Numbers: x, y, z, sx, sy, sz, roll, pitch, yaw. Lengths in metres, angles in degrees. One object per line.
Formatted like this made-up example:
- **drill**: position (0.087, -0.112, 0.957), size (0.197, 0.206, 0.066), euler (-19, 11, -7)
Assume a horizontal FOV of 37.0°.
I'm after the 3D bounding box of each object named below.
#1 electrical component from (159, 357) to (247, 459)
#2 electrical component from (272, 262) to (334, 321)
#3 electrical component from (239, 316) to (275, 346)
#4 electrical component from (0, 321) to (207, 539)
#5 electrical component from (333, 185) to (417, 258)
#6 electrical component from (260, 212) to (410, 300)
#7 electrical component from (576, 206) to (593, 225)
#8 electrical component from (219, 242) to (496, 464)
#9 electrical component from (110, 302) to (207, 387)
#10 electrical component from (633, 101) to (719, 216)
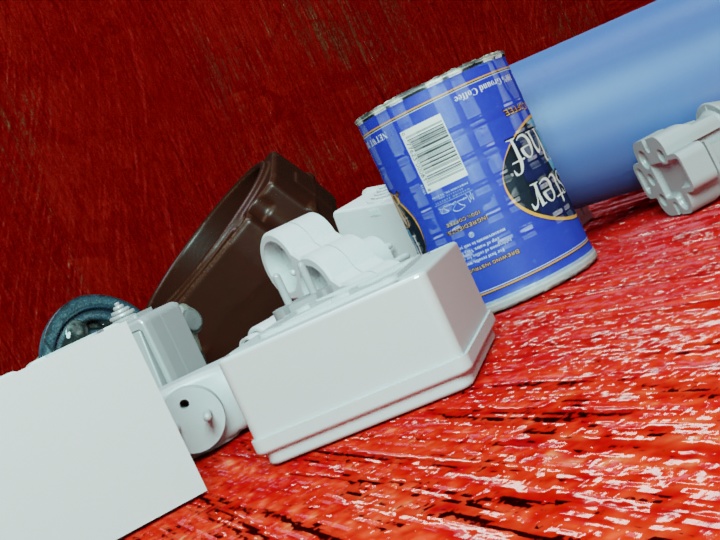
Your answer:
- **electrical component**: position (-0.095, 0.084, 0.615), size (0.077, 0.044, 0.079), euler (-25, 3, -7)
- **electrical component**: position (-0.026, 0.033, 0.617), size (0.066, 0.076, 0.047), euler (-23, 3, 30)
- **electrical component**: position (-0.072, 0.062, 0.821), size (0.062, 0.043, 0.043), euler (-29, 4, -36)
- **electrical component**: position (-0.162, 0.096, 0.499), size (0.150, 0.089, 0.062), euler (-26, 3, -20)
- **electrical component**: position (0.036, -0.018, 0.793), size (0.100, 0.099, 0.048), euler (-7, 19, 43)
- **electrical component**: position (0.000, 0.000, 0.737), size (0.074, 0.052, 0.138), euler (-27, 39, -29)
- **electrical component**: position (0.107, -0.037, 0.911), size (0.150, 0.061, 0.089), euler (-23, 3, 30)
- **electrical component**: position (0.003, 0.036, 0.521), size (0.109, 0.056, 0.109), euler (-24, 3, 15)
- **electrical component**: position (-0.141, 0.066, 0.693), size (0.062, 0.096, 0.061), euler (-24, 4, 18)
- **electrical component**: position (0.216, -0.072, 0.682), size (0.057, 0.058, 0.078), euler (-28, 3, -5)
